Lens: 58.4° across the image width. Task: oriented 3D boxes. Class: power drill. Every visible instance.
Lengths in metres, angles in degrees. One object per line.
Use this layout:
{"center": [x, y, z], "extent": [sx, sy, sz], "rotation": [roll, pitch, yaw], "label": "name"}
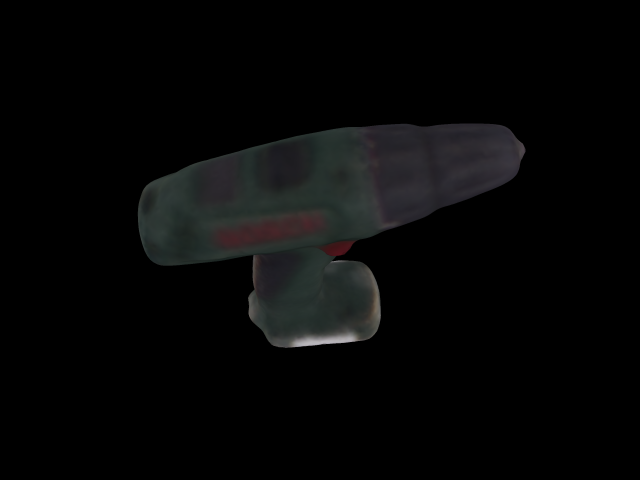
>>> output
{"center": [0.004, 0.001, 0.400], "extent": [0.229, 0.208, 0.075], "rotation": [-5, 59, -3], "label": "power drill"}
